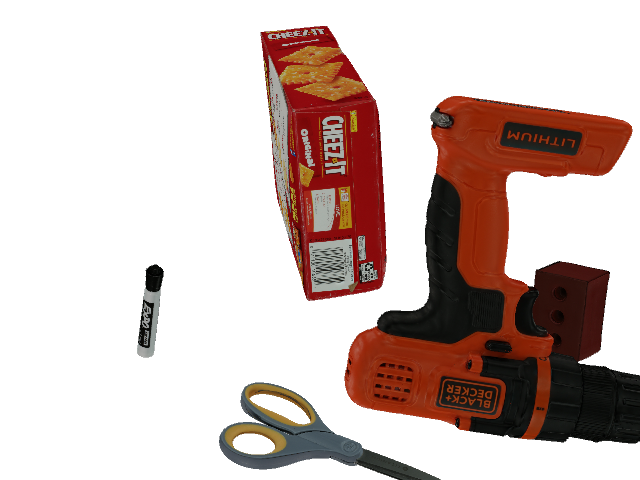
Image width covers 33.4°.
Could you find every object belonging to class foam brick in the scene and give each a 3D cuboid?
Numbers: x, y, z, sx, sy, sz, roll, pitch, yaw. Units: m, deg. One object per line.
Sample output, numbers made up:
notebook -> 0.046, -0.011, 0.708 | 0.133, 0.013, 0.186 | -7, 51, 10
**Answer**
foam brick -> 0.225, 0.064, 0.971 | 0.053, 0.078, 0.051 | 13, 18, 35

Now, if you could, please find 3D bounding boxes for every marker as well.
marker -> -0.182, 0.075, 1.140 | 0.020, 0.121, 0.020 | 8, 36, -6

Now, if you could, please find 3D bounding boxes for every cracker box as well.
cracker box -> 0.000, -0.074, 0.900 | 0.072, 0.164, 0.214 | -7, 27, -6

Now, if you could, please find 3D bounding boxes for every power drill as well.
power drill -> 0.117, 0.020, 0.595 | 0.184, 0.188, 0.057 | 9, 9, -5

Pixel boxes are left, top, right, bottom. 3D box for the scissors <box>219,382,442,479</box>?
scissors -> 0.005, 0.173, 0.836 | 0.202, 0.016, 0.096 | 28, 42, 30
